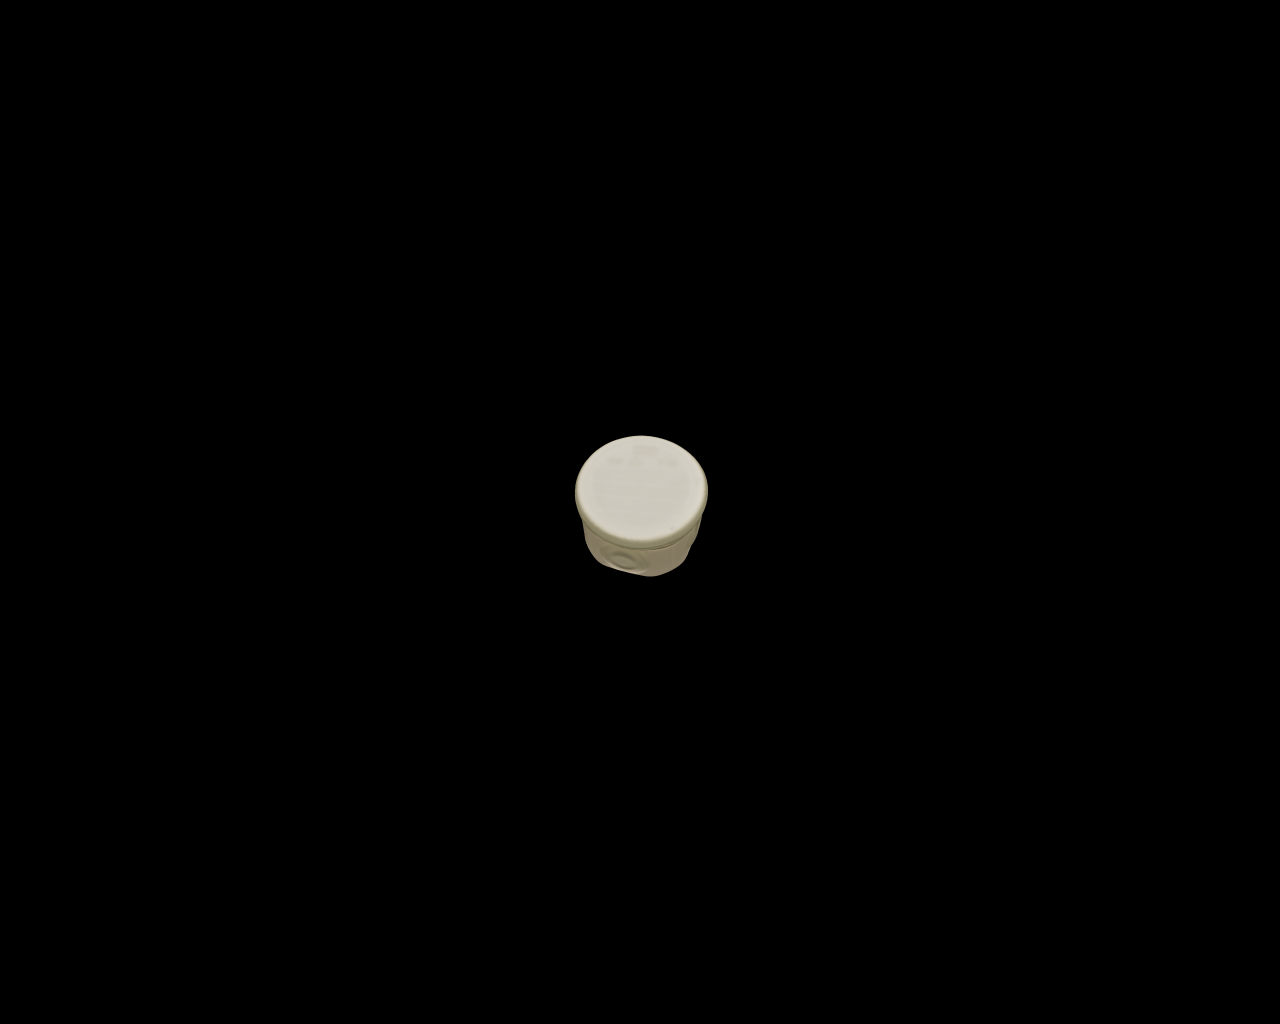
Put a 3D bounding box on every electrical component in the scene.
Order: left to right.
[{"bbox_3d":[0.001,-0.003,0.650,0.080,0.080,0.050,0,-33,0],"label":"electrical component"}]
